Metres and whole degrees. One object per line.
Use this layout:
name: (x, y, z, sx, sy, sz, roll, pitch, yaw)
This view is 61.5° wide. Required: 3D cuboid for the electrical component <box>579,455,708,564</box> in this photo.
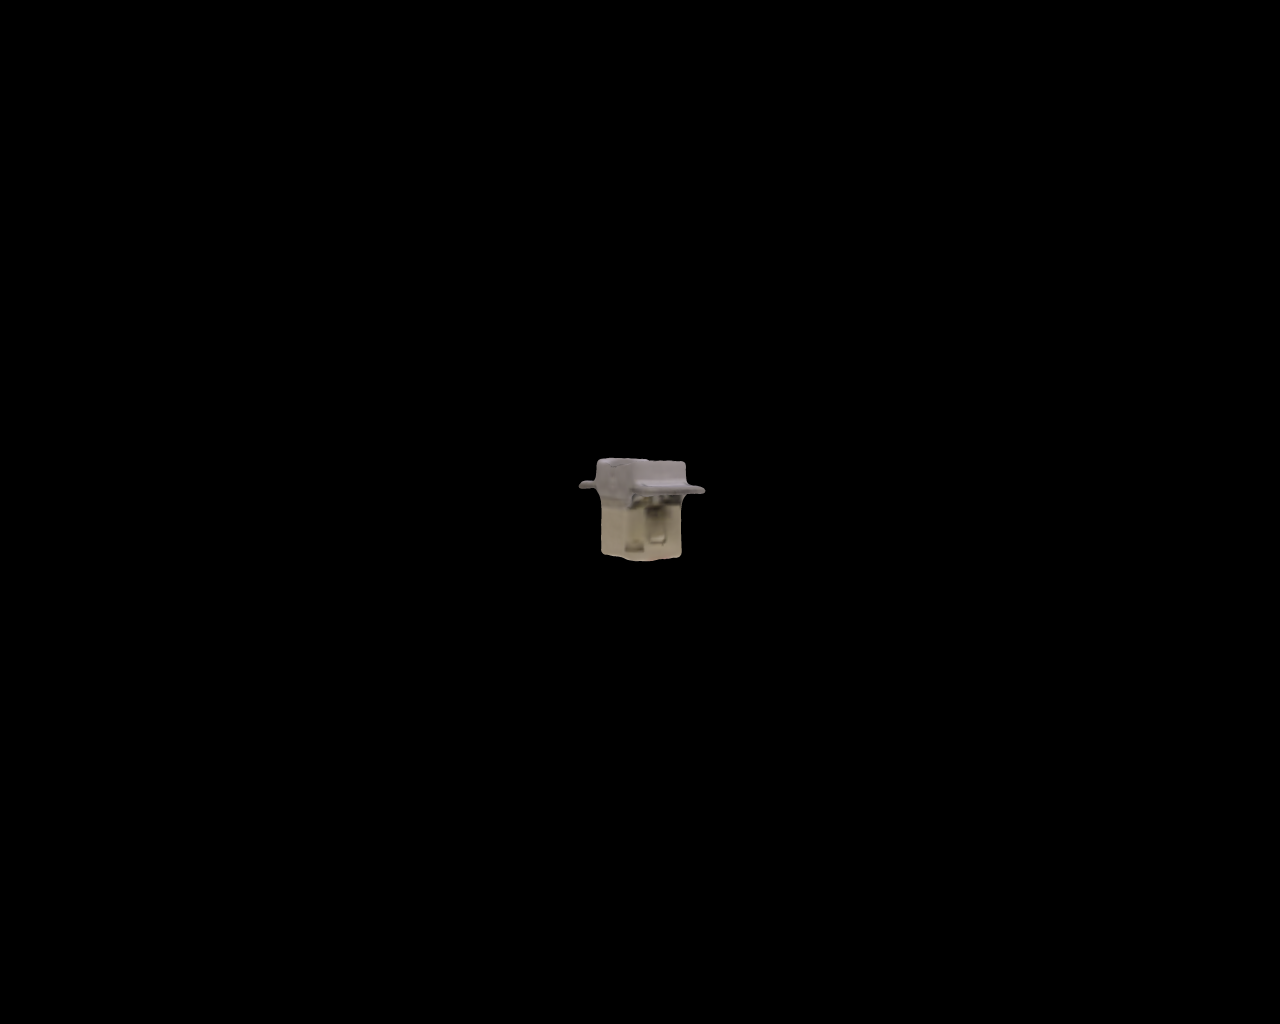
electrical component: (0.001, -0.003, 0.650, 0.042, 0.063, 0.081, -3, 6, -32)
